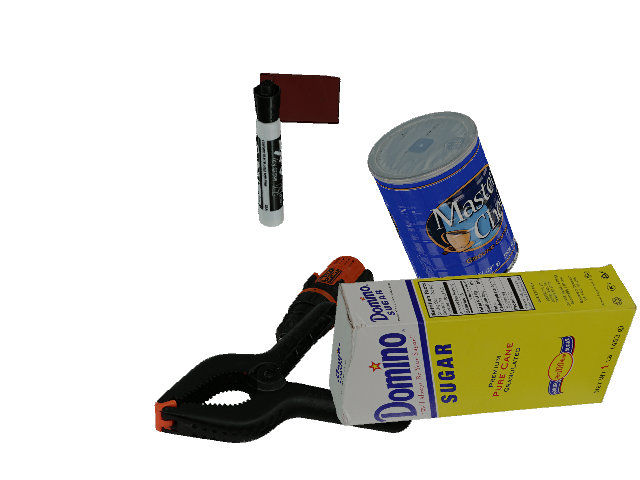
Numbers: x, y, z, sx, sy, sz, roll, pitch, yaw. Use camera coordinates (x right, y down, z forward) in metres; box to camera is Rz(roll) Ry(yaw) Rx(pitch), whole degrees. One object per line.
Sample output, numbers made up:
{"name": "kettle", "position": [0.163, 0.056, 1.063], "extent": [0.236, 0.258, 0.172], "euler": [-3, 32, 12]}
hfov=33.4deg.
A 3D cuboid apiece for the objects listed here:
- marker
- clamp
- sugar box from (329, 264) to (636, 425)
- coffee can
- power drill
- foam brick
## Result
{"name": "marker", "position": [-0.036, -0.061, 0.760], "extent": [0.020, 0.121, 0.020], "euler": [0, 41, 0]}
{"name": "clamp", "position": [-0.036, 0.131, 0.916], "extent": [0.209, 0.036, 0.165], "euler": [-17, 40, -27]}
{"name": "sugar box", "position": [0.097, 0.066, 0.663], "extent": [0.176, 0.093, 0.048], "euler": [-6, 42, -11]}
{"name": "coffee can", "position": [0.115, -0.033, 0.990], "extent": [0.103, 0.140, 0.103], "euler": [-18, 33, 12]}
{"name": "power drill", "position": [0.063, 0.078, 1.148], "extent": [0.188, 0.057, 0.184], "euler": [9, 29, 21]}
{"name": "foam brick", "position": [-0.023, -0.154, 1.160], "extent": [0.078, 0.051, 0.053], "euler": [0, 11, -18]}
